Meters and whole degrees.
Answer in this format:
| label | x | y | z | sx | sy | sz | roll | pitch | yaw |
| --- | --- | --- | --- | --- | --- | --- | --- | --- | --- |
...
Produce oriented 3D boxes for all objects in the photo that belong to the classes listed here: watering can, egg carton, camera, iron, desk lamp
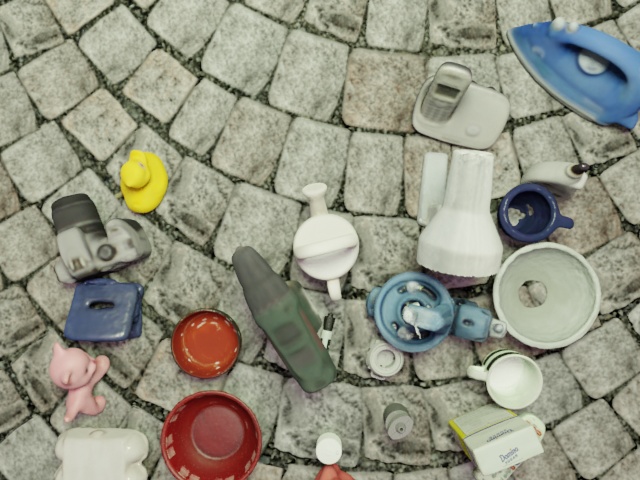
| label | x | y | z | sx | sy | sz | roll | pitch | yaw |
| --- | --- | --- | --- | --- | --- | --- | --- | --- | --- |
| watering can | 0.006 | 0.004 | 0.870 | 0.101 | 0.194 | 0.173 | -33 | 87 | 0 |
| egg carton | -0.351 | 0.357 | 0.923 | 0.150 | 0.069 | 0.107 | -1 | 87 | 1 |
| camera | -0.370 | -0.010 | 0.924 | 0.143 | 0.101 | 0.137 | -22 | 87 | 0 |
| iron | 0.423 | -0.288 | 0.901 | 0.258 | 0.141 | 0.119 | 31 | 89 | 2 |
| desk lamp | 0.205 | -0.047 | 0.858 | 0.118 | 0.213 | 0.203 | 5 | 88 | 2 |

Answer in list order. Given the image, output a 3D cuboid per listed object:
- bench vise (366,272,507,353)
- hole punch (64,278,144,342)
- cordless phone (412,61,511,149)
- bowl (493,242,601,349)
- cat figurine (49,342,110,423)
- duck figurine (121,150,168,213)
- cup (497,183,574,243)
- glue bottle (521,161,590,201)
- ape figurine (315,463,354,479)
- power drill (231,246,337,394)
| label | x | y | z | sx | sy | sz | roll | pitch | yaw |
| --- | --- | --- | --- | --- | --- | --- | --- | --- | --- |
| bench vise | 0.177 | 0.104 | 0.849 | 0.207 | 0.219 | 0.121 | -7 | 87 | 1 |
| hole punch | -0.348 | 0.113 | 0.923 | 0.108 | 0.091 | 0.101 | 1 | 87 | 1 |
| cordless phone | 0.225 | -0.211 | 0.879 | 0.147 | 0.185 | 0.094 | 14 | 88 | 2 |
| bowl | 0.352 | 0.087 | 0.919 | 0.167 | 0.074 | 0.167 | 0 | 87 | 1 |
| cat figurine | -0.388 | 0.224 | 0.906 | 0.067 | 0.118 | 0.128 | 3 | 88 | 2 |
| duck figurine | -0.296 | -0.098 | 0.934 | 0.077 | 0.086 | 0.105 | 6 | 88 | 2 |
| cup | 0.334 | -0.037 | 0.915 | 0.117 | 0.095 | 0.092 | 13 | 88 | 2 |
| glue bottle | 0.371 | -0.097 | 0.877 | 0.078 | 0.173 | 0.037 | 25 | 88 | 3 |
| ape figurine | 0.022 | 0.397 | 0.903 | 0.076 | 0.092 | 0.078 | -14 | 87 | 1 |
| power drill | -0.052 | 0.113 | 0.859 | 0.075 | 0.208 | 0.229 | -32 | 87 | 0 |
